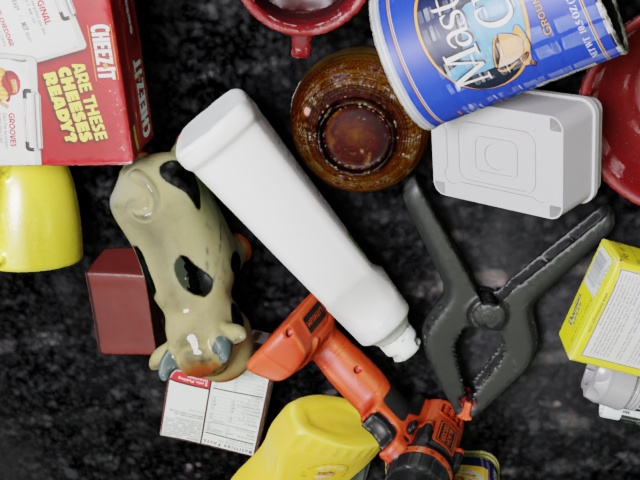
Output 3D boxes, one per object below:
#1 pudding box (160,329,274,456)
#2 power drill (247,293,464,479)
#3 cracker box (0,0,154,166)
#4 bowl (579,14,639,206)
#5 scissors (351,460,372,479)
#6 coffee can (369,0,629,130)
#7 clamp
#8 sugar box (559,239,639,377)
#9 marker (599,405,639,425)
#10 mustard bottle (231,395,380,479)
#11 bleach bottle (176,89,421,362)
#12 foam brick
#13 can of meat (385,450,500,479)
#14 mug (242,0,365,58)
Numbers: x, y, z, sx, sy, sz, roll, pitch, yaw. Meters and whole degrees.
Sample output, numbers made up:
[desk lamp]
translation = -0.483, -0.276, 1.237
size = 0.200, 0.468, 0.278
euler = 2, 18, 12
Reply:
[pudding box]
translation = -0.087, 0.128, 0.930
size = 0.090, 0.039, 0.114
euler = 13, 118, 0
[power drill]
translation = 0.031, 0.137, 0.846
size = 0.187, 0.184, 0.057
euler = 45, 112, -1
[cracker box]
translation = -0.240, -0.139, 0.778
size = 0.214, 0.072, 0.164
euler = -1, 115, 8
[bowl]
translation = 0.268, -0.098, 0.756
size = 0.162, 0.055, 0.162
euler = 9, 119, 17
[scissors]
translation = 0.042, 0.254, 0.978
size = 0.096, 0.016, 0.202
euler = 29, 115, -6
[coffee can]
translation = 0.117, -0.144, 0.700
size = 0.140, 0.102, 0.103
euler = -20, 110, 23
[clamp]
translation = 0.126, 0.047, 0.861
size = 0.164, 0.036, 0.210
euler = 16, 113, 0
[sugar box]
translation = 0.287, 0.066, 0.830
size = 0.176, 0.048, 0.093
euler = 14, 116, -10
[marker]
translation = 0.295, 0.152, 0.891
size = 0.121, 0.020, 0.020
euler = 12, 115, 3
[mustard bottle]
translation = -0.029, 0.216, 0.937
size = 0.096, 0.058, 0.192
euler = 11, 129, -34
[bleach bottle]
translation = -0.005, 0.001, 0.822
size = 0.068, 0.102, 0.250
euler = -38, 107, 6
[foam brick]
translation = -0.160, 0.051, 0.899
size = 0.051, 0.053, 0.078
euler = 0, 115, 9
[can of meat]
translation = 0.104, 0.227, 0.919
size = 0.102, 0.084, 0.057
euler = 1, 114, 8
[mug]
translation = -0.011, -0.182, 0.725
size = 0.093, 0.081, 0.117
euler = -2, 116, -1
